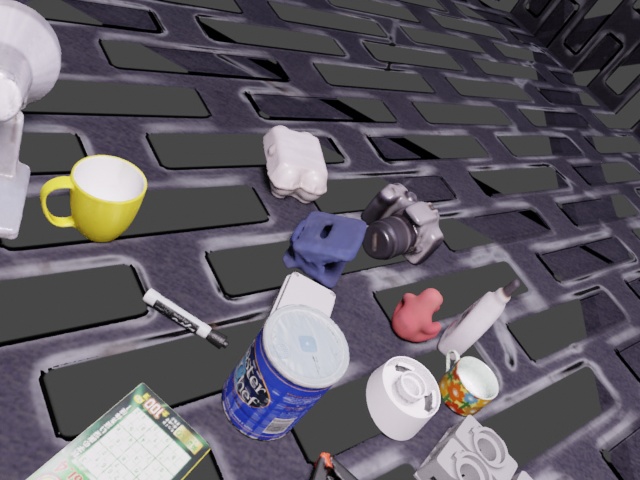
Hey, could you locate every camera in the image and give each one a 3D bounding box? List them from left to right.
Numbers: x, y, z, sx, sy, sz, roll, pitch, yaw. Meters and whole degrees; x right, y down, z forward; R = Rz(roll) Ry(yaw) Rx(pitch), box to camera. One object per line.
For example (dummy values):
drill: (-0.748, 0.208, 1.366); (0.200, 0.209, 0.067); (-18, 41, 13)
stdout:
camera: (0.132, -0.028, 0.996); (0.137, 0.100, 0.143); (-18, 62, -44)

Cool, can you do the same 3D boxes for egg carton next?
egg carton: (-0.047, -0.135, 1.003); (0.107, 0.069, 0.150); (10, 46, -27)

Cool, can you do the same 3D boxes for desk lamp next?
desk lamp: (-0.380, -0.146, 0.672); (0.118, 0.213, 0.203); (9, 46, -27)

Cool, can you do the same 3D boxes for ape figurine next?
ape figurine: (0.156, 0.110, 0.883); (0.076, 0.092, 0.077); (-4, 53, -37)

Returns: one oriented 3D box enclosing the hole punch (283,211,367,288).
hole punch: (0.008, 0.003, 0.887); (0.101, 0.091, 0.109); (31, 40, -4)

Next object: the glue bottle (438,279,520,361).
glue bottle: (0.248, 0.114, 0.879); (0.037, 0.173, 0.078); (38, 40, 4)
